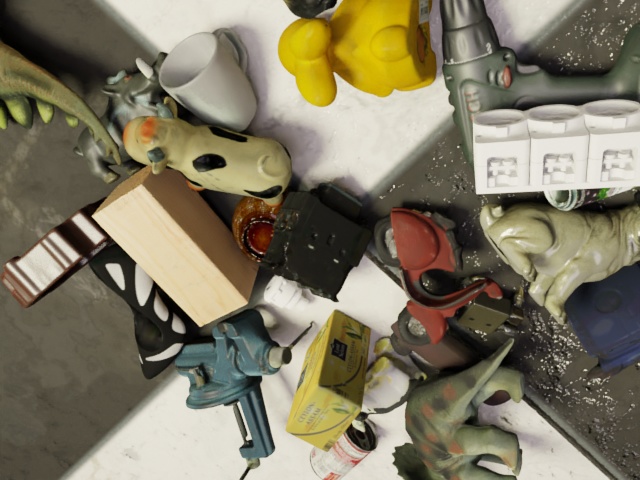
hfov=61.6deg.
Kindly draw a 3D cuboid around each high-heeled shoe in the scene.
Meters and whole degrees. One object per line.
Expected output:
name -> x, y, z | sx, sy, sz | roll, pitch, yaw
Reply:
high-heeled shoe -> -0.271, 0.115, 0.770 | 0.086, 0.145, 0.248 | 29, 113, 35

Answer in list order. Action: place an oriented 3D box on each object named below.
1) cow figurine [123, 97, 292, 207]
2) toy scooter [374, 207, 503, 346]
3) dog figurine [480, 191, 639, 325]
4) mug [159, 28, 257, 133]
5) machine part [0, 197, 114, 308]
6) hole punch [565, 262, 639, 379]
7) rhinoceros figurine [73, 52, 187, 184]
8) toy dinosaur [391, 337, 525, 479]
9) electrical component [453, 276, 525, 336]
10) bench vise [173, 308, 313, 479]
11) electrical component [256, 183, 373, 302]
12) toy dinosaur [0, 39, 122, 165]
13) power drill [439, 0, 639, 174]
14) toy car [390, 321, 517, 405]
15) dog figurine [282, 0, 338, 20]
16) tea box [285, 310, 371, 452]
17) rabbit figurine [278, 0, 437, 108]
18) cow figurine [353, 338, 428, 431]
cow figurine -> -0.128, -0.097, 0.621 | 0.195, 0.127, 0.085 | 13, 82, -9
toy scooter -> 0.151, 0.038, 0.678 | 0.135, 0.075, 0.183 | -15, 91, 21
dog figurine -> 0.311, -0.019, 0.640 | 0.190, 0.121, 0.172 | -40, 107, 10
mug -> -0.120, -0.186, 0.637 | 0.081, 0.109, 0.107 | 8, 156, 32
machine part -> -0.339, 0.012, 0.725 | 0.179, 0.179, 0.056 | -35, 101, 23
hole punch -> 0.370, 0.090, 0.665 | 0.142, 0.116, 0.092 | -36, 96, 23
rhinoceros figurine -> -0.235, -0.155, 0.685 | 0.190, 0.073, 0.112 | -36, 94, 26
toy dinosaur -> 0.180, 0.264, 0.745 | 0.192, 0.131, 0.404 | 1, 121, 22
electrical component -> 0.228, 0.088, 0.728 | 0.102, 0.045, 0.078 | 15, 145, 6
bench vise -> -0.113, 0.227, 0.802 | 0.224, 0.129, 0.240 | -14, 95, 25
electrical component -> -0.001, -0.002, 0.680 | 0.115, 0.058, 0.134 | 28, 82, -32
toy dinosaur -> -0.445, -0.224, 0.663 | 0.472, 0.105, 0.198 | 22, 125, 14
power drill -> 0.238, -0.181, 0.575 | 0.207, 0.086, 0.231 | -6, 116, 9
toy car -> 0.191, 0.166, 0.764 | 0.202, 0.053, 0.089 | 37, 136, -7
dog figurine -> -0.036, -0.301, 0.492 | 0.108, 0.219, 0.191 | -21, 111, 15
tea box -> 0.015, 0.188, 0.742 | 0.068, 0.170, 0.098 | 28, 115, -6
rabbit figurine -> 0.027, -0.201, 0.580 | 0.173, 0.162, 0.121 | 9, 129, 27
cow figurine -> 0.080, 0.232, 0.812 | 0.098, 0.068, 0.167 | 36, 118, -14
